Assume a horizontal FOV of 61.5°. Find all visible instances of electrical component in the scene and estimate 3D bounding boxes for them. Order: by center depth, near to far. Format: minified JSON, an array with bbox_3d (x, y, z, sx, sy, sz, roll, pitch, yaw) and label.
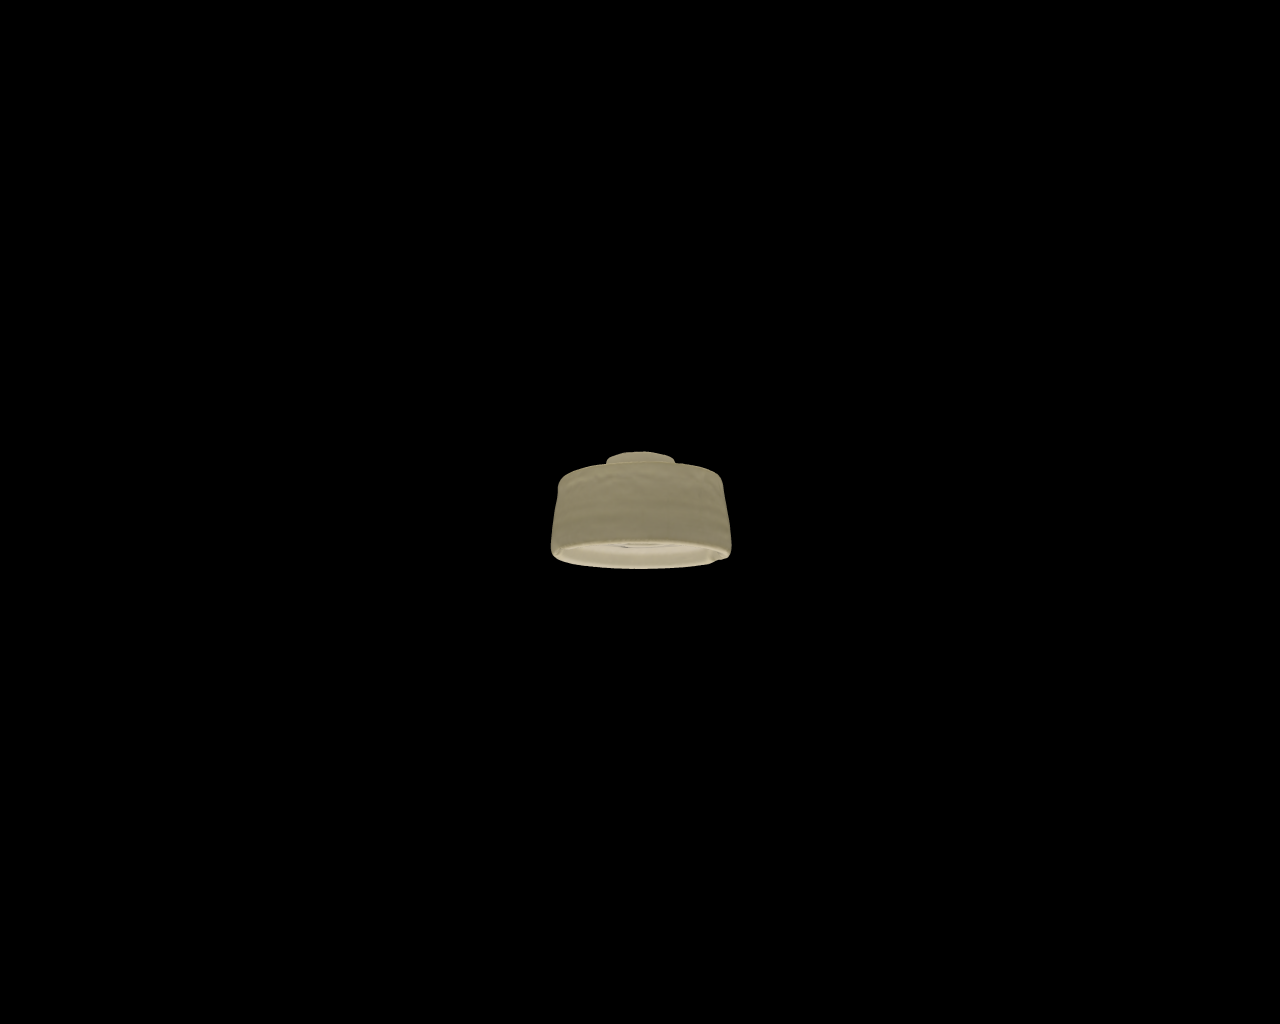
[{"bbox_3d":[0.001,-0.003,0.650,0.108,0.060,0.108,0,-11,0],"label":"electrical component"}]
